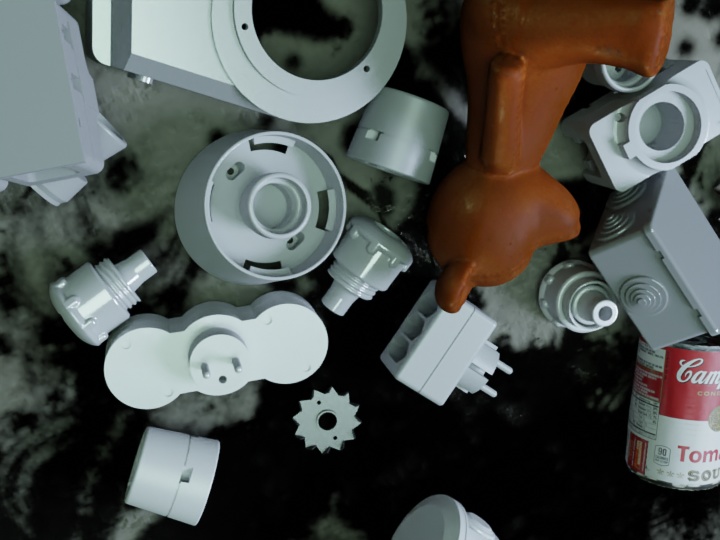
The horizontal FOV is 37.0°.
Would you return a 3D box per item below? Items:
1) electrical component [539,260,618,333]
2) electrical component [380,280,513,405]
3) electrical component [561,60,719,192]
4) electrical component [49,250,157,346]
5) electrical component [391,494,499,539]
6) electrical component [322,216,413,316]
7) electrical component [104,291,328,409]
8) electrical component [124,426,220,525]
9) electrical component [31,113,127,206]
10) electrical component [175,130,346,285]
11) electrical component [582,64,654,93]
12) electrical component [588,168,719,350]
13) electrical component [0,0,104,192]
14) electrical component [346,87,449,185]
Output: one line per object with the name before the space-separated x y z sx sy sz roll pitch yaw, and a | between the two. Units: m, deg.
electrical component | 0.150 0.021 0.714 0.048 0.062 0.048 -3 103 -12
electrical component | 0.066 0.056 0.711 0.077 0.047 0.065 33 93 -16
electrical component | 0.188 -0.095 0.701 0.089 0.056 0.050 -31 106 -4
electrical component | -0.154 0.012 0.658 0.062 0.048 0.048 -37 107 -9
electrical component | 0.056 0.196 0.723 0.051 0.080 0.080 34 93 -21
electrical component | 0.000 0.000 0.688 0.048 0.048 0.062 33 100 -16
electrical component | -0.088 0.053 0.664 0.138 0.074 0.052 -9 104 -10
electrical component | -0.120 0.129 0.685 0.047 0.055 0.055 17 98 -11
electrical component | -0.173 -0.071 0.635 0.055 0.045 0.045 -43 107 0
electrical component | -0.060 -0.039 0.669 0.099 0.064 0.099 -1 93 -22
electrical component | 0.164 -0.135 0.692 0.040 0.046 0.040 -2 102 -11
electrical component | 0.197 -0.008 0.702 0.048 0.099 0.099 -25 109 36
electrical component | -0.210 -0.137 0.581 0.105 0.060 0.186 -11 90 0
electrical component | 0.025 -0.084 0.670 0.055 0.055 0.047 18 93 -15
